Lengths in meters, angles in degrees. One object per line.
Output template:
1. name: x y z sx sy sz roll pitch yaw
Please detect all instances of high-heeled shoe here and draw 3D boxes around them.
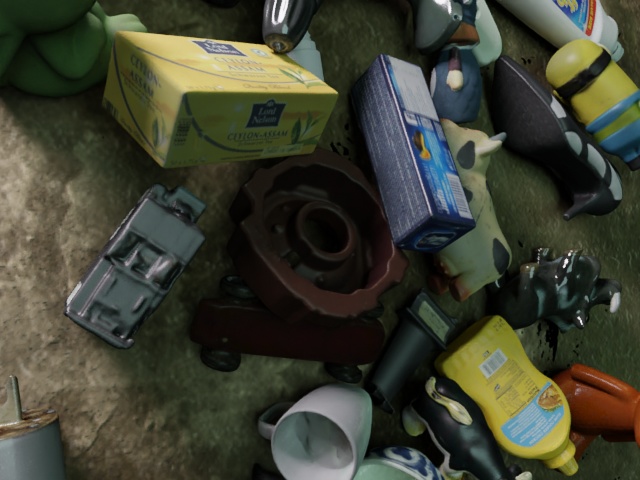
1. high-heeled shoe: 0.314 -0.136 0.688 0.145 0.086 0.248 -32 101 -32

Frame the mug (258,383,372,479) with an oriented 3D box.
1. mug: 0.002 0.181 0.523 0.107 0.110 0.080 -14 103 -66

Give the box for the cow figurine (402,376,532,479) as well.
1. cow figurine: 0.160 0.219 0.554 0.068 0.098 0.167 -29 63 -19

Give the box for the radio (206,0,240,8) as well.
1. radio: -0.151 -0.316 0.477 0.229 0.073 0.131 17 81 -22

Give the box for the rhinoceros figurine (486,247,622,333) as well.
1. rhinoceros figurine: 0.298 0.064 0.671 0.190 0.073 0.112 -7 90 -24

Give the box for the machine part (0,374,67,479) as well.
1. machine part: -0.235 0.226 0.419 0.079 0.079 0.243 -7 90 -25

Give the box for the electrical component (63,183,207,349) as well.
1. electrical component: -0.149 0.016 0.445 0.058 0.115 0.134 38 76 -21

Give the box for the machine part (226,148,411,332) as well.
1. machine part: -0.001 -0.002 0.509 0.179 0.056 0.179 15 55 -23

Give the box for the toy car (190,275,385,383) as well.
1. toy car: -0.027 0.088 0.533 0.202 0.053 0.089 11 104 -23

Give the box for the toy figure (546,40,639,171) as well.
1. toy figure: 0.359 -0.170 0.666 0.082 0.089 0.180 -35 80 21

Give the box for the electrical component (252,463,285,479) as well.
1. electrical component: -0.024 0.278 0.529 0.119 0.048 0.075 30 77 -16

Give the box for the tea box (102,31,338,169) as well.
1. tea box: -0.078 -0.119 0.454 0.098 0.068 0.169 42 36 23

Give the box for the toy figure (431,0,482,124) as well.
1. toy figure: 0.157 -0.211 0.615 0.058 0.064 0.154 -5 99 -8

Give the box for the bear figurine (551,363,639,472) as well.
1. bear figurine: 0.357 0.219 0.626 0.132 0.196 0.120 -37 106 -20

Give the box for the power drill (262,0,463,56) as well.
1. power drill: 0.044 -0.262 0.554 0.207 0.086 0.232 10 71 -20

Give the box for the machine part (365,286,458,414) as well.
1. machine part: 0.099 0.125 0.599 0.084 0.039 0.139 45 70 -26

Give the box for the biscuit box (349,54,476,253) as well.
1. biscuit box: 0.089 -0.088 0.540 0.059 0.063 0.203 7 59 -32

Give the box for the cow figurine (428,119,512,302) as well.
1. cow figurine: 0.161 -0.043 0.606 0.127 0.085 0.194 -23 95 -17

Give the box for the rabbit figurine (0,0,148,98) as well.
1. rabbit figurine: -0.213 -0.176 0.391 0.159 0.170 0.121 -30 100 -23
